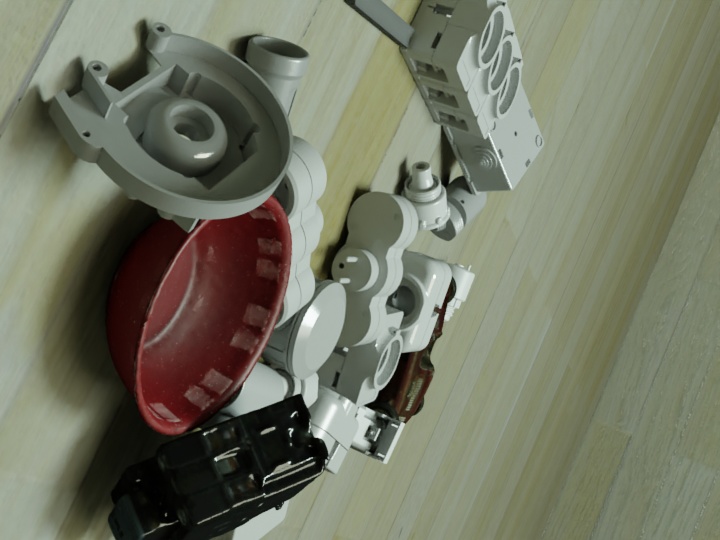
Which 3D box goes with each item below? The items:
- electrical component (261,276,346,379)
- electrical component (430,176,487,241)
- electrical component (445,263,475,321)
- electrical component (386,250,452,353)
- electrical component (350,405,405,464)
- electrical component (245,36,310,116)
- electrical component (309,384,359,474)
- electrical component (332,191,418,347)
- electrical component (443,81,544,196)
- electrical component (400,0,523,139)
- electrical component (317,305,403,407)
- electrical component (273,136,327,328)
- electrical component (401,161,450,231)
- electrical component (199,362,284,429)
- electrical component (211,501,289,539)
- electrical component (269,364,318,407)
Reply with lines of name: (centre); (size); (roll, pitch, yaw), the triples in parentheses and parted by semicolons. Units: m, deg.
electrical component: (-0.049, 0.041, 0.840); (0.080, 0.051, 0.080); (-51, 153, -39)
electrical component: (0.093, -0.061, 1.095); (0.081, 0.043, 0.043); (-43, 147, -48)
electrical component: (0.098, 0.027, 1.192); (0.078, 0.040, 0.040); (-69, 159, 0)
electrical component: (0.046, 0.031, 1.053); (0.059, 0.054, 0.095); (5, 105, -68)
electrical component: (-0.002, 0.150, 1.027); (0.064, 0.081, 0.042); (32, 78, -39)
electrical component: (-0.057, -0.121, 0.688); (0.040, 0.040, 0.046); (-31, 144, -58)
electrical component: (-0.040, 0.135, 0.946); (0.059, 0.054, 0.095); (-63, 158, -14)
electrical component: (0.000, 0.000, 0.916); (0.074, 0.052, 0.138); (0, 110, -67)
electrical component: (0.137, -0.135, 1.078); (0.099, 0.048, 0.099); (-52, 128, -36)
electrical component: (0.098, -0.190, 0.959); (0.089, 0.062, 0.150); (-65, 158, -9)
electrical component: (0.002, 0.075, 0.987); (0.050, 0.056, 0.089); (-6, 116, -66)
electrical component: (-0.051, -0.032, 0.764); (0.074, 0.052, 0.138); (-40, 145, -50)
electrical component: (0.059, -0.071, 1.005); (0.048, 0.048, 0.062); (-50, 145, -39)
electrical component: (-0.097, 0.102, 0.793); (0.079, 0.043, 0.077); (-66, 159, -5)
electrical component: (-0.093, 0.169, 0.857); (0.100, 0.048, 0.099); (-24, 132, -61)
electrical component: (-0.062, 0.094, 0.869); (0.062, 0.043, 0.043); (13, 98, -68)
